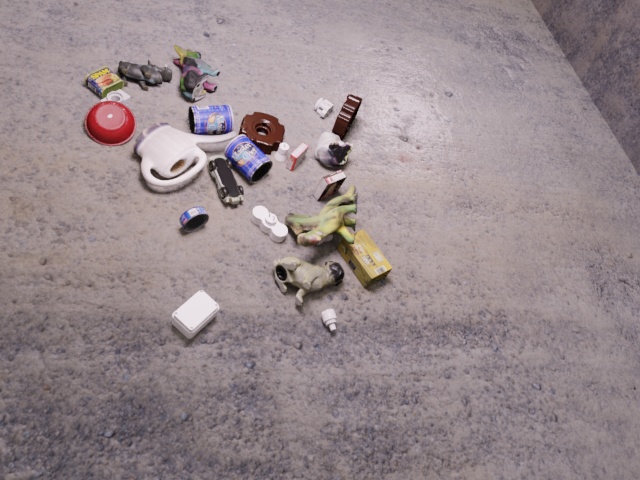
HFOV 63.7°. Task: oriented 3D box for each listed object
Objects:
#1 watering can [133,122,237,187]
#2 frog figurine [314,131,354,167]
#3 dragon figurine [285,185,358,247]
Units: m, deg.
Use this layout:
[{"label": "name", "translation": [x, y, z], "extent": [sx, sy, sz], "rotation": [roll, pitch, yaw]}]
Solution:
[{"label": "watering can", "translation": [-0.461, -0.310, 1.707], "extent": [0.225, 0.102, 0.354], "rotation": [38, 57, 9]}, {"label": "frog figurine", "translation": [0.036, -0.341, 1.939], "extent": [0.138, 0.120, 0.161], "rotation": [-24, 31, -23]}, {"label": "dragon figurine", "translation": [0.005, -0.086, 1.699], "extent": [0.243, 0.120, 0.419], "rotation": [-1, 27, 3]}]
